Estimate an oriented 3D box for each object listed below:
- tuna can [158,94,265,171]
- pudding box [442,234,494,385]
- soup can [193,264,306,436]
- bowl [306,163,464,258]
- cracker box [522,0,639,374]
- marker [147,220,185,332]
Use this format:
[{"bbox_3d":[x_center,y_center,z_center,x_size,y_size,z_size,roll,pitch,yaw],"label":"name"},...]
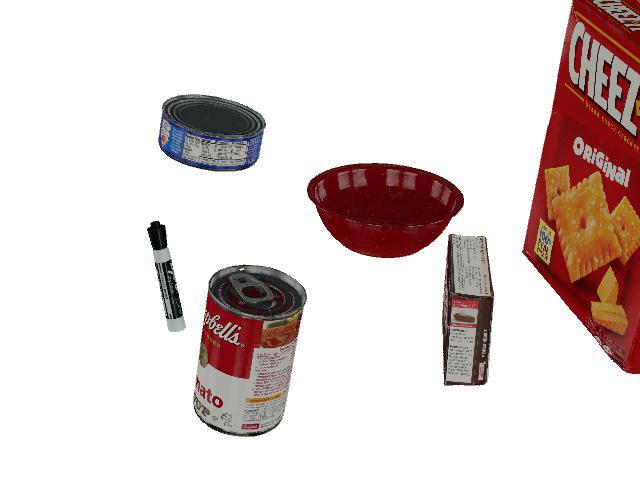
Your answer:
[{"bbox_3d":[-0.090,-0.089,0.880,0.086,0.034,0.086,10,26,-5],"label":"tuna can"},{"bbox_3d":[0.125,0.058,0.917,0.039,0.090,0.113,1,26,3],"label":"pudding box"},{"bbox_3d":[-0.051,0.077,0.749,0.068,0.102,0.068,8,28,-5],"label":"soup can"},{"bbox_3d":[0.065,-0.026,1.105,0.162,0.055,0.162,3,26,-2],"label":"bowl"},{"bbox_3d":[0.217,-0.040,0.739,0.072,0.214,0.164,-7,34,-16],"label":"cracker box"},{"bbox_3d":[-0.162,0.038,1.119,0.020,0.121,0.020,-8,18,3],"label":"marker"}]
